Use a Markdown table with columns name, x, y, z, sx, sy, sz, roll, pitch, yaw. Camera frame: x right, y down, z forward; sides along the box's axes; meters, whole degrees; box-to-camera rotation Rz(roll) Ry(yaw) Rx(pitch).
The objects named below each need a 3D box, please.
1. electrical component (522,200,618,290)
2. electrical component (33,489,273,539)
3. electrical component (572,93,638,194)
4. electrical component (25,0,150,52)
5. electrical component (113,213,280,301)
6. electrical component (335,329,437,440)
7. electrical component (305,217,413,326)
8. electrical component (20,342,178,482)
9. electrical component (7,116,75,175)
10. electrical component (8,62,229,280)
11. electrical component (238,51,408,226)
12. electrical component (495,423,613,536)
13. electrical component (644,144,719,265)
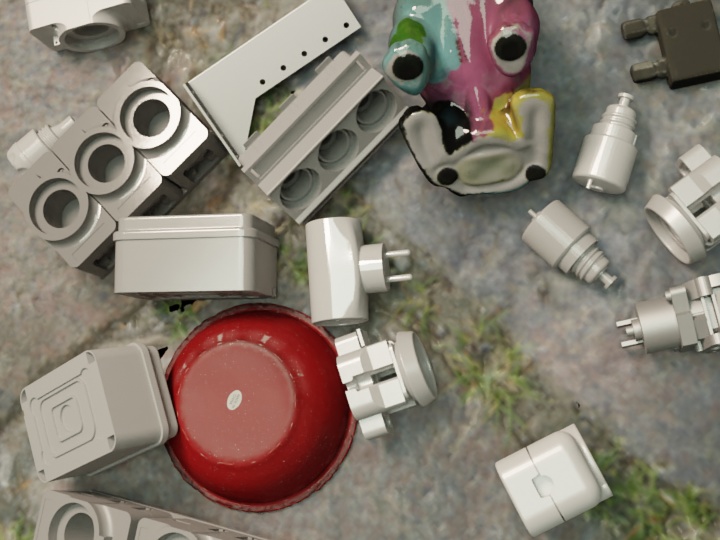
| name | x | y | z | sx | sy | sz | roll | pitch | yaw |
| --- | --- | --- | --- | --- | --- | --- | --- | --- | --- |
| electrical component | 0.155 | -0.016 | 0.786 | 0.078 | 0.040 | 0.040 | 44 | 91 | 15 |
| electrical component | -0.157 | 0.227 | 0.770 | 0.186 | 0.060 | 0.105 | 6 | 81 | 31 |
| electrical component | 0.185 | -0.092 | 0.793 | 0.040 | 0.040 | 0.078 | 17 | 84 | 14 |
| electrical component | -0.227 | -0.218 | 0.894 | 0.089 | 0.050 | 0.055 | -14 | 78 | 9 |
| electrical component | -0.124 | -0.009 | 0.824 | 0.113 | 0.078 | 0.057 | -1 | 83 | 12 |
| electrical component | 0.021 | 0.078 | 0.790 | 0.057 | 0.058 | 0.078 | -20 | 77 | 11 |
| electrical component | 0.000 | 0.000 | 0.814 | 0.079 | 0.043 | 0.077 | -6 | 80 | 10 |
| electrical component | -0.196 | 0.107 | 0.806 | 0.113 | 0.057 | 0.078 | -28 | 74 | 39 |
| electrical component | -0.259 | -0.104 | 0.890 | 0.061 | 0.035 | 0.035 | -40 | 75 | 0 |
| electrical component | -0.193 | -0.079 | 0.858 | 0.150 | 0.062 | 0.089 | -45 | 75 | 2 |
| electrical component | -0.030 | -0.104 | 0.824 | 0.121 | 0.079 | 0.063 | -46 | 46 | 1 |
| electrical component | 0.133 | 0.142 | 0.736 | 0.059 | 0.095 | 0.053 | -28 | 76 | 6 |
| electrical component | 0.241 | -0.041 | 0.764 | 0.057 | 0.058 | 0.078 | -36 | 75 | 1 |
